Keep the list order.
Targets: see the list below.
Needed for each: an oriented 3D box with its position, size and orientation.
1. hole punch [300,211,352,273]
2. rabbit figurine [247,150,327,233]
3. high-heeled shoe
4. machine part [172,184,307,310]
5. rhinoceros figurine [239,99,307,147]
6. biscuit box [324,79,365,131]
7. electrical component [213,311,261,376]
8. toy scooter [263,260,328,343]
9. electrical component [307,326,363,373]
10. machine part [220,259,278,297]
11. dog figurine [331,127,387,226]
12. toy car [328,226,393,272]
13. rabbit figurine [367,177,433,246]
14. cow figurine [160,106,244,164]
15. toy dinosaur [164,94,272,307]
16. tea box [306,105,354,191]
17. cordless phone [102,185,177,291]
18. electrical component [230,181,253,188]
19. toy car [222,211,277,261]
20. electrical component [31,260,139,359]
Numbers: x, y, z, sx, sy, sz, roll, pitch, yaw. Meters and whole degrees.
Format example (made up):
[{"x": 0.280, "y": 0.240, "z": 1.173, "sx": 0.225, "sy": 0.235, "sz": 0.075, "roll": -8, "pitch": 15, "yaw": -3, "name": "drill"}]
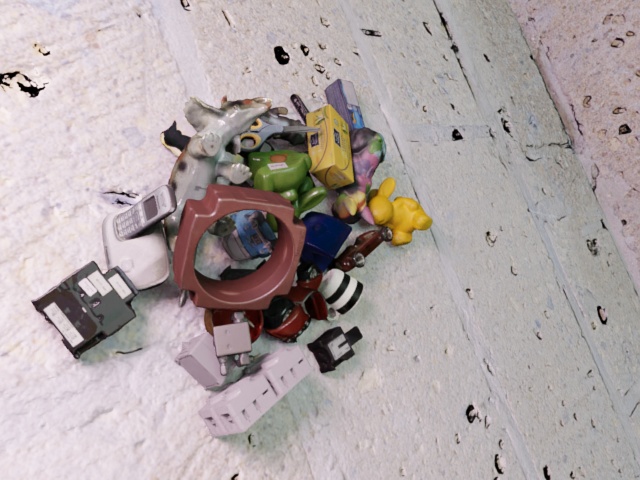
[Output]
[{"x": -0.002, "y": -0.004, "z": 1.190, "sx": 0.116, "sy": 0.092, "sz": 0.142, "roll": 39, "pitch": 52, "yaw": -5, "name": "hole punch"}, {"x": -0.075, "y": -0.101, "z": 1.139, "sx": 0.159, "sy": 0.170, "sz": 0.121, "roll": -17, "pitch": 39, "yaw": -24, "name": "rabbit figurine"}, {"x": -0.123, "y": -0.146, "z": 1.192, "sx": 0.249, "sy": 0.086, "sz": 0.145, "roll": 8, "pitch": 96, "yaw": -20, "name": "high-heeled shoe"}, {"x": -0.138, "y": 0.013, "z": 0.911, "sx": 0.201, "sy": 0.087, "sz": 0.201, "roll": 5, "pitch": 110, "yaw": -28, "name": "machine part"}, {"x": -0.116, "y": -0.256, "z": 1.208, "sx": 0.190, "sy": 0.112, "sz": 0.073, "roll": 9, "pitch": 85, "yaw": -25, "name": "rhinoceros figurine"}, {"x": 0.074, "y": -0.324, "z": 1.435, "sx": 0.059, "sy": 0.063, "sz": 0.202, "roll": -1, "pitch": 71, "yaw": -43, "name": "biscuit box"}, {"x": -0.145, "y": 0.175, "z": 0.927, "sx": 0.078, "sy": 0.045, "sz": 0.102, "roll": -13, "pitch": 76, "yaw": -15, "name": "electrical component"}, {"x": -0.038, "y": 0.144, "z": 1.103, "sx": 0.184, "sy": 0.075, "sz": 0.135, "roll": -52, "pitch": 131, "yaw": -32, "name": "toy scooter"}, {"x": 0.037, "y": 0.224, "z": 1.151, "sx": 0.119, "sy": 0.048, "sz": 0.074, "roll": -32, "pitch": 93, "yaw": -46, "name": "electrical component"}, {"x": -0.138, "y": 0.079, "z": 1.073, "sx": 0.139, "sy": 0.039, "sz": 0.084, "roll": 4, "pitch": 76, "yaw": -43, "name": "machine part"}, {"x": 0.096, "y": -0.142, "z": 1.296, "sx": 0.108, "sy": 0.191, "sz": 0.219, "roll": 24, "pitch": 40, "yaw": -40, "name": "dog figurine"}, {"x": 0.097, "y": 0.019, "z": 1.273, "sx": 0.202, "sy": 0.089, "sz": 0.053, "roll": -38, "pitch": 101, "yaw": -44, "name": "toy car"}, {"x": 0.185, "y": -0.078, "z": 1.378, "sx": 0.173, "sy": 0.122, "sz": 0.162, "roll": 3, "pitch": 64, "yaw": -40, "name": "rabbit figurine"}, {"x": -0.235, "y": -0.181, "z": 1.086, "sx": 0.167, "sy": 0.068, "sz": 0.098, "roll": 40, "pitch": 57, "yaw": -16, "name": "cow figurine"}, {"x": -0.226, "y": -0.097, "z": 0.988, "sx": 0.131, "sy": 0.192, "sz": 0.404, "roll": 20, "pitch": 102, "yaw": -33, "name": "toy dinosaur"}, {"x": 0.023, "y": -0.213, "z": 1.244, "sx": 0.098, "sy": 0.068, "sz": 0.169, "roll": 34, "pitch": 46, "yaw": -54, "name": "tea box"}, {"x": -0.276, "y": -0.001, "z": 0.883, "sx": 0.088, "sy": 0.184, "sz": 0.146, "roll": -1, "pitch": 71, "yaw": -47, "name": "cordless phone"}, {"x": -0.165, "y": -0.104, "z": 1.145, "sx": 0.063, "sy": 0.021, "sz": 0.094, "roll": 45, "pitch": 48, "yaw": -16, "name": "electrical component"}, {"x": -0.140, "y": -0.002, "z": 1.057, "sx": 0.103, "sy": 0.162, "sz": 0.109, "roll": -31, "pitch": 103, "yaw": -2, "name": "toy car"}, {"x": -0.353, "y": 0.101, "z": 0.832, "sx": 0.134, "sy": 0.058, "sz": 0.114, "roll": -37, "pitch": 99, "yaw": -27, "name": "electrical component"}]
